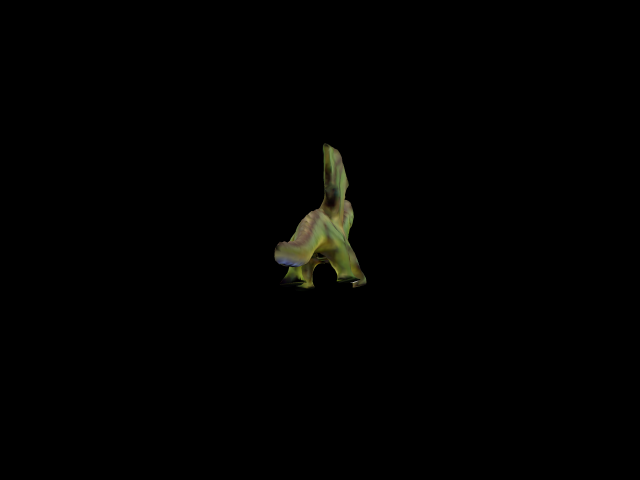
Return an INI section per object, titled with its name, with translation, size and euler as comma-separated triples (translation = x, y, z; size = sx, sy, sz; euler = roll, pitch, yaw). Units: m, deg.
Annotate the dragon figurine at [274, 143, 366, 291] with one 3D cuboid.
[dragon figurine]
translation = 0.003, -0.043, 0.850
size = 0.122, 0.246, 0.406
euler = -3, -14, 11
